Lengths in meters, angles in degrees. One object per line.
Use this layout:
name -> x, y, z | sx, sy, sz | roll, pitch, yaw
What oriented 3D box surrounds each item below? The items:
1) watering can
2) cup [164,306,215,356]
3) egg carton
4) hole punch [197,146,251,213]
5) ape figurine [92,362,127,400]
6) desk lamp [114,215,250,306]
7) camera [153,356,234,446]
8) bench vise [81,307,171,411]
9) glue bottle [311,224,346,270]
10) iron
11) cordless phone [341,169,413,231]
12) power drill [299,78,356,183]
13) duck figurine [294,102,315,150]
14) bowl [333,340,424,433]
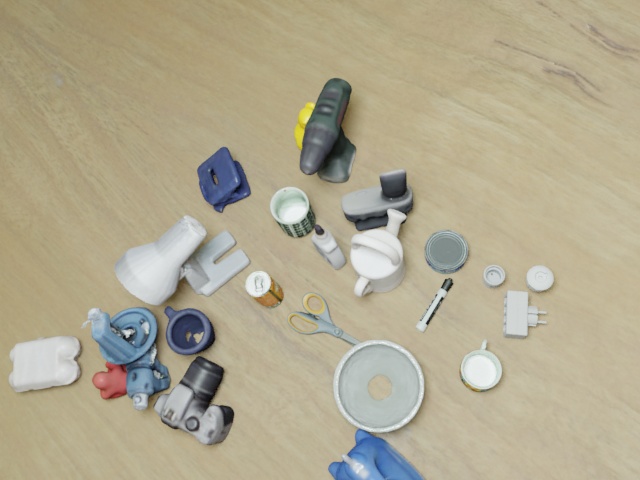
watering can -> 0.110, 0.023, 1.090 | 0.100, 0.194, 0.173 | 3, 72, 11
cup -> -0.259, 0.182, 1.153 | 0.117, 0.095, 0.092 | 40, 82, 19
egg carton -> -0.572, 0.257, 1.195 | 0.150, 0.069, 0.107 | -11, 70, 6
hole punch -> -0.217, -0.132, 1.252 | 0.101, 0.091, 0.108 | -25, 70, 1
ape figurine -> -0.422, 0.282, 1.149 | 0.076, 0.092, 0.078 | 19, 76, 15
desk lamp -> -0.272, 0.040, 1.139 | 0.203, 0.214, 0.117 | -39, 70, -4
camera -> -0.232, 0.304, 1.105 | 0.143, 0.101, 0.137 | 23, 77, 16
bench vise -> -0.359, 0.210, 1.094 | 0.121, 0.220, 0.207 | -35, 70, -3
glue bottle -> 0.010, 0.004, 1.125 | 0.037, 0.173, 0.078 | -41, 70, -5
iron -> 0.133, 0.444, 0.976 | 0.257, 0.141, 0.119 | 37, 81, 19
cordless phone -> 0.110, -0.095, 1.134 | 0.147, 0.185, 0.094 | -15, 70, 5
power drill -> 0.020, -0.201, 1.172 | 0.075, 0.209, 0.230 | 10, 74, 13
duck figurine -> -0.024, -0.252, 1.262 | 0.077, 0.086, 0.104 | 7, 73, 12
bowl -> 0.111, 0.274, 1.071 | 0.167, 0.075, 0.167 | -3, 71, 9
